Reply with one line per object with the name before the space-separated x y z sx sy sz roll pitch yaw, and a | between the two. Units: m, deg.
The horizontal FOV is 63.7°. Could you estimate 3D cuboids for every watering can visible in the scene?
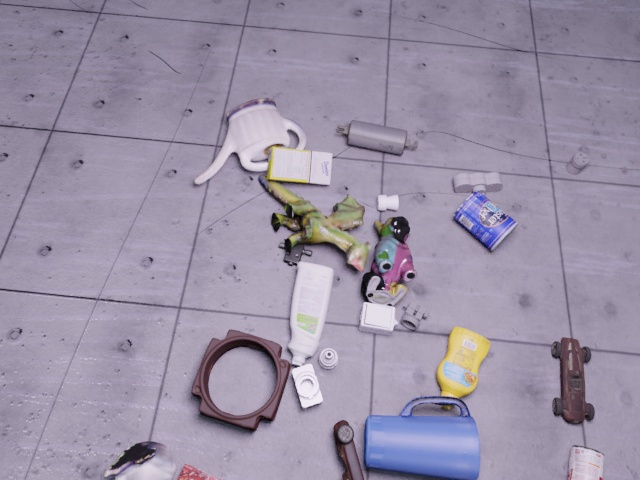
watering can | -0.215 -0.289 1.491 0.349 0.102 0.228 -17 68 -11

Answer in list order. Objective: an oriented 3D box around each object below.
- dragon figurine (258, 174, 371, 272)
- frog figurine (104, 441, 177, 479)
dragon figurine | 0.004 -0.071 1.408 0.244 0.119 0.419 -8 48 -26
frog figurine | -0.372 0.523 1.104 0.138 0.123 0.158 -25 103 -22
